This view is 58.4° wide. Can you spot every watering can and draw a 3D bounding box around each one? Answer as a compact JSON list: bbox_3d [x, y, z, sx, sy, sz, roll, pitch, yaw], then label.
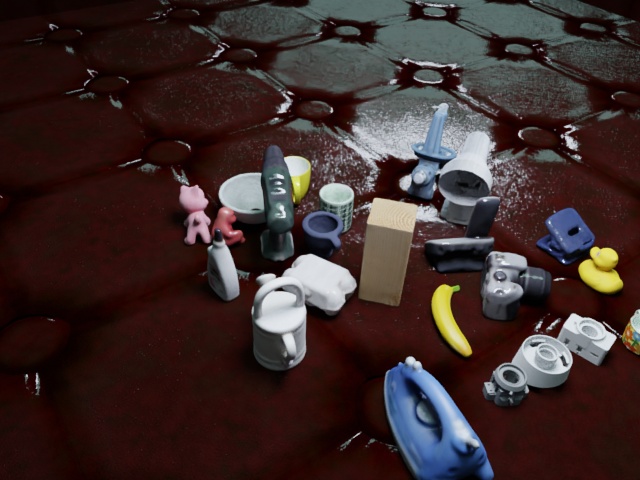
[{"bbox_3d":[-0.079,0.137,1.048,0.101,0.194,0.172,-29,50,-32],"label":"watering can"}]

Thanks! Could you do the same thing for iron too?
[{"bbox_3d":[0.179,0.278,0.940,0.119,0.141,0.257,-15,44,-19],"label":"iron"}]

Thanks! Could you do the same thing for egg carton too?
[{"bbox_3d":[-0.005,0.093,1.199,0.150,0.069,0.107,22,44,21],"label":"egg carton"}]

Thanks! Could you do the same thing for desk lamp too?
[{"bbox_3d":[0.354,-0.141,1.384,0.117,0.214,0.203,15,42,14],"label":"desk lamp"}]

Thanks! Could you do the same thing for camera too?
[{"bbox_3d":[0.414,0.090,1.205,0.136,0.101,0.143,9,41,7],"label":"camera"}]

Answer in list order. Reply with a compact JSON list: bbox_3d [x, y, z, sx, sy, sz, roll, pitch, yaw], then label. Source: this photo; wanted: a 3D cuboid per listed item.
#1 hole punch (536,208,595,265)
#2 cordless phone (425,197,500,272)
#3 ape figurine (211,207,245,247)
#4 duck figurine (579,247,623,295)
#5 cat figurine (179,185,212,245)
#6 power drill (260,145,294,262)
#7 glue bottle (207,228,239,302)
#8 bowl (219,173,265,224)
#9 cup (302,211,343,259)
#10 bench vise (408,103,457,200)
[{"bbox_3d":[0.583,-0.011,1.342,0.109,0.091,0.100,-23,47,-27],"label":"hole punch"},{"bbox_3d":[0.317,-0.023,1.266,0.148,0.185,0.094,-6,41,-10],"label":"cordless phone"},{"bbox_3d":[-0.214,-0.034,1.317,0.076,0.092,0.077,-11,42,-15],"label":"ape figurine"},{"bbox_3d":[0.629,0.061,1.265,0.078,0.086,0.104,-12,43,-17],"label":"duck figurine"},{"bbox_3d":[-0.291,-0.070,1.333,0.067,0.118,0.127,-8,42,-13],"label":"cat figurine"},{"bbox_3d":[-0.097,-0.069,1.275,0.075,0.208,0.229,-4,41,-8],"label":"power drill"},{"bbox_3d":[-0.202,0.043,1.164,0.037,0.173,0.078,-31,51,-33],"label":"glue bottle"},{"bbox_3d":[-0.161,-0.090,1.398,0.167,0.075,0.167,2,41,-1],"label":"bowl"},{"bbox_3d":[0.012,0.005,1.284,0.092,0.095,0.117,-19,45,-23],"label":"cup"},{"bbox_3d":[0.298,-0.225,1.474,0.121,0.220,0.207,6,41,3],"label":"bench vise"}]
